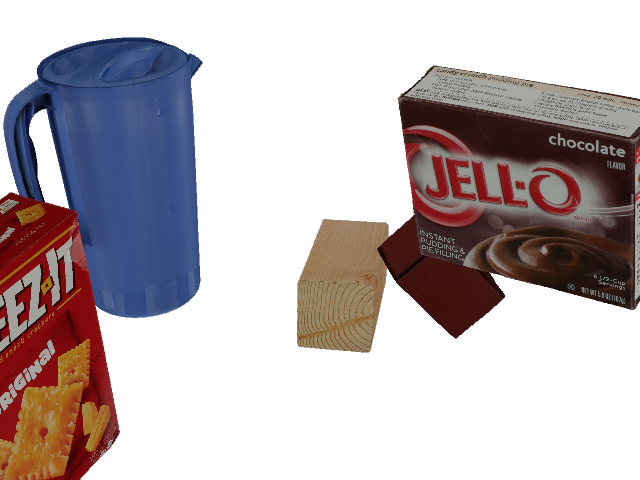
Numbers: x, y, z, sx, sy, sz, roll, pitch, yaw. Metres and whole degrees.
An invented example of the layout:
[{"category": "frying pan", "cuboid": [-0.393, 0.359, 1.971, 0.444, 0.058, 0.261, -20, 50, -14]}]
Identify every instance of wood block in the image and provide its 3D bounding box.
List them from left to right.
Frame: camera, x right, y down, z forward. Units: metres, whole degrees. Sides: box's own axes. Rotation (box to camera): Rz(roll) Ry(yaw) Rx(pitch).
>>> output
[{"category": "wood block", "cuboid": [0.031, 0.052, 1.336, 0.091, 0.090, 0.206, 4, 22, 7]}]

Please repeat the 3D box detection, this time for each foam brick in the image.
[{"category": "foam brick", "cuboid": [0.090, 0.024, 0.797, 0.078, 0.051, 0.053, 43, 11, -30]}]

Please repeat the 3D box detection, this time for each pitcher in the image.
[{"category": "pitcher", "cuboid": [-0.182, -0.052, 0.971, 0.149, 0.243, 0.145, 1, 28, 7]}]

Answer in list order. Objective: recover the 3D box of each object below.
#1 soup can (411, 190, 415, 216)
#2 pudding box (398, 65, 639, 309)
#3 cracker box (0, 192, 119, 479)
[{"category": "soup can", "cuboid": [0.134, -0.012, 1.157, 0.068, 0.102, 0.068, -4, 33, 2]}, {"category": "pudding box", "cuboid": [0.095, -0.026, 0.481, 0.114, 0.090, 0.039, 14, 44, 31]}, {"category": "cracker box", "cuboid": [-0.223, 0.101, 0.746, 0.072, 0.214, 0.164, 13, 36, 23]}]
